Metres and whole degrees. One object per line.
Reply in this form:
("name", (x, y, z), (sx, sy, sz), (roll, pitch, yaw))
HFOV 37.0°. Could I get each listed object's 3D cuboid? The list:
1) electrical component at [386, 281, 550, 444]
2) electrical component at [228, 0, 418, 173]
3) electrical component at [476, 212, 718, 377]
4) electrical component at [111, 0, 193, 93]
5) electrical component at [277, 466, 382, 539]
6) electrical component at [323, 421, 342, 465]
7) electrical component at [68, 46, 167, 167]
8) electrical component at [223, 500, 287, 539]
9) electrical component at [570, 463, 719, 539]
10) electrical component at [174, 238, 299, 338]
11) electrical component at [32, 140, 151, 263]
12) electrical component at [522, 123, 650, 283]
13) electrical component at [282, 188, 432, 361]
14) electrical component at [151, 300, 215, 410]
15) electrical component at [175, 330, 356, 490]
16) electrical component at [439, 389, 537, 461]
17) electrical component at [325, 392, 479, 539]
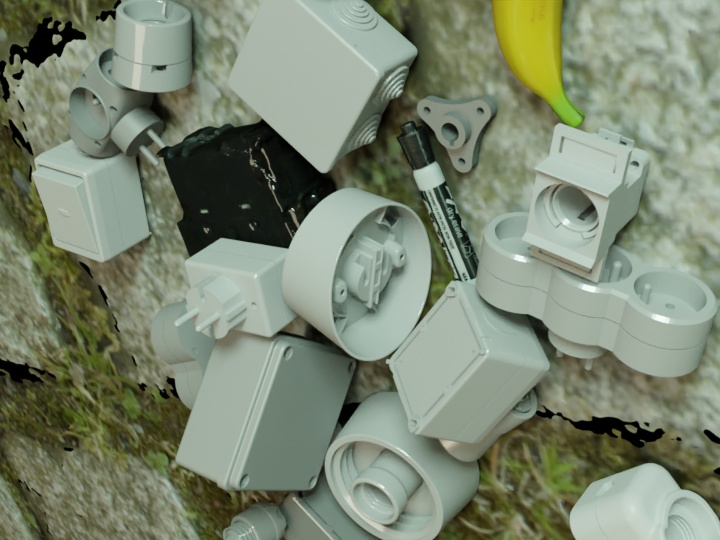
("electrical component", (0.065, 0.064, 0.671), (0.096, 0.061, 0.061), (-53, 38, 32))
("electrical component", (-0.023, -0.123, 0.656), (0.100, 0.048, 0.099), (43, 136, 10))
("electrical component", (0.130, 0.026, 0.622), (0.138, 0.052, 0.073), (25, 130, 26))
("electrical component", (-0.141, -0.154, 0.732), (0.055, 0.055, 0.047), (27, 127, 24))
("electrical component", (-0.025, 0.196, 0.854), (0.096, 0.062, 0.061), (45, 136, 8))
("electrical component", (-0.048, 0.124, 0.840), (0.055, 0.048, 0.066), (27, 132, 34))
("electrical component", (-0.172, -0.110, 0.792), (0.079, 0.044, 0.077), (47, 136, 6))
("electrical component", (-0.087, 0.202, 0.819), (0.035, 0.061, 0.035), (21, 122, 37))
("electrical component", (0.186, 0.171, 0.668), (0.095, 0.054, 0.059), (53, 137, -1))
("electrical component", (-0.087, 0.019, 0.698), (0.066, 0.077, 0.047), (10, 122, 36))
("electrical component", (-0.213, -0.050, 0.853), (0.062, 0.061, 0.096), (17, 126, 31))
("electrical component", (0.123, -0.040, 0.577), (0.042, 0.064, 0.081), (26, 130, 27))
("electrical component", (0.000, 0.000, 0.683), (0.064, 0.099, 0.099), (29, 132, 30))
("electrical component", (-0.105, 0.085, 0.857), (0.074, 0.052, 0.138), (-13, 108, 44))
("electrical component", (-0.064, 0.097, 0.761), (0.056, 0.109, 0.108), (18, 89, 30))
("electrical component", (0.086, 0.094, 0.713), (0.044, 0.044, 0.065), (50, 132, 3))
("electrical component", (0.025, 0.150, 0.779), (0.108, 0.060, 0.108), (19, 128, 26))
